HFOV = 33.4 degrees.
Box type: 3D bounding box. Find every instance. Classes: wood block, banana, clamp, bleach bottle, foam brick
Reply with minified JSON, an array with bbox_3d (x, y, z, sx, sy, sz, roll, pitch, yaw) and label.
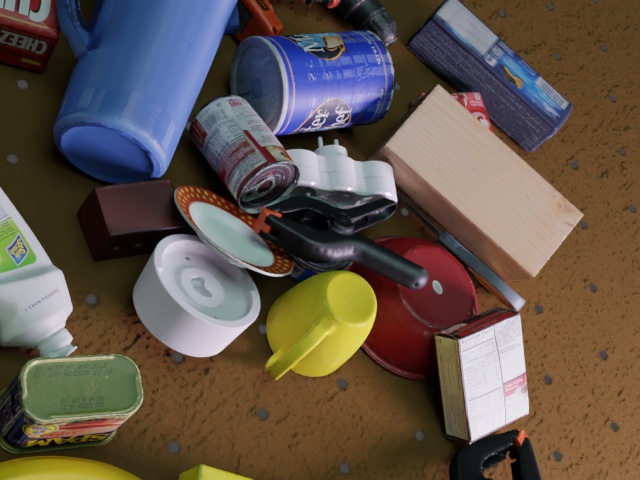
[{"bbox_3d":[0.163,-0.058,1.137,0.206,0.090,0.090,41,79,-4],"label":"wood block"},{"bbox_3d":[-0.209,0.204,0.841,0.197,0.037,0.069,0,88,-27],"label":"banana"},{"bbox_3d":[0.145,0.243,0.995,0.164,0.036,0.209,25,36,8],"label":"clamp"},{"bbox_3d":[0.023,0.000,1.016,0.171,0.039,0.120,0,37,-30],"label":"clamp"},{"bbox_3d":[-0.295,0.002,0.884,0.102,0.068,0.251,-36,88,-33],"label":"bleach bottle"},{"bbox_3d":[-0.171,-0.019,0.969,0.078,0.053,0.051,-10,70,-32],"label":"foam brick"}]

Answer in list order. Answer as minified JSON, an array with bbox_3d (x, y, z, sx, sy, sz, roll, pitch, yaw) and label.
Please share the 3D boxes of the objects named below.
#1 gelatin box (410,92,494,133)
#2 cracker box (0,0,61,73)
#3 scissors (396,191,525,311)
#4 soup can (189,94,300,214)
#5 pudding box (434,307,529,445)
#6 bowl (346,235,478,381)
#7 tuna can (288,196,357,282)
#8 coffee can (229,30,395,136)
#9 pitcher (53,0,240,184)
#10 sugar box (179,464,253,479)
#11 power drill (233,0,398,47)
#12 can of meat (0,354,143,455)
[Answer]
[{"bbox_3d":[0.155,-0.133,1.227,0.089,0.030,0.073,-4,68,-30],"label":"gelatin box"},{"bbox_3d":[-0.323,-0.282,1.014,0.164,0.072,0.213,12,60,-23],"label":"cracker box"},{"bbox_3d":[0.146,0.012,1.145,0.016,0.096,0.202,-46,60,0],"label":"scissors"},{"bbox_3d":[-0.074,-0.084,1.033,0.068,0.069,0.102,-16,56,-35],"label":"soup can"},{"bbox_3d":[0.160,0.132,1.051,0.089,0.039,0.113,-17,104,-34],"label":"pudding box"},{"bbox_3d":[0.103,0.058,1.080,0.161,0.055,0.162,13,59,-23],"label":"bowl"},{"bbox_3d":[-0.007,0.001,1.062,0.086,0.034,0.086,13,59,-23],"label":"tuna can"},{"bbox_3d":[-0.008,-0.163,1.106,0.140,0.103,0.103,-11,70,-33],"label":"coffee can"},{"bbox_3d":[-0.173,-0.182,1.009,0.149,0.145,0.242,12,60,4],"label":"pitcher"},{"bbox_3d":[-0.038,0.255,0.887,0.176,0.048,0.093,21,56,-25],"label":"sugar box"},{"bbox_3d":[-0.019,-0.266,1.186,0.187,0.057,0.184,-33,79,-40],"label":"power drill"},{"bbox_3d":[-0.200,0.129,0.853,0.101,0.084,0.057,0,65,-30],"label":"can of meat"}]
